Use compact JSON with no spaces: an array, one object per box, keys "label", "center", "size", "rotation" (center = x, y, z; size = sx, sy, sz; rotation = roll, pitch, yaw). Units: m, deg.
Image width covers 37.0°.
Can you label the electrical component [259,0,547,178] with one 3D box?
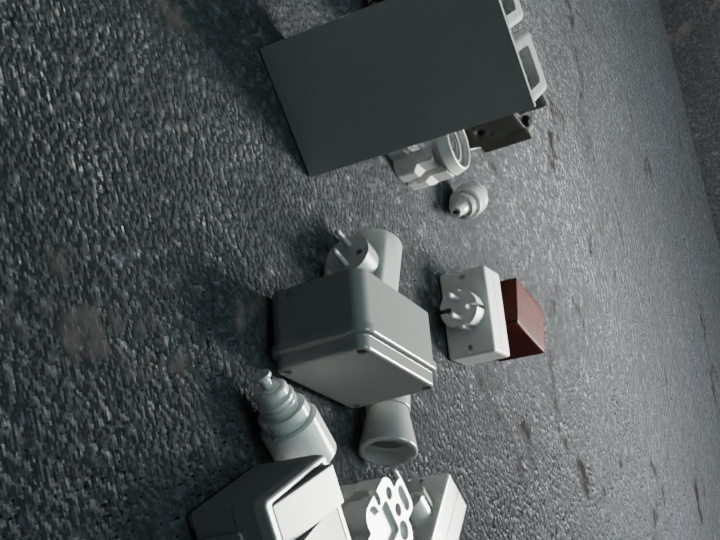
[{"label":"electrical component","center":[0.034,-0.151,0.808],"size":[0.105,0.186,0.060],"rotation":[69,27,-14]}]

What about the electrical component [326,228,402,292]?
[{"label":"electrical component","center":[0.000,0.000,0.826],"size":[0.079,0.043,0.077],"rotation":[50,36,-42]}]

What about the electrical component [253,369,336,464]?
[{"label":"electrical component","center":[-0.046,0.098,0.689],"size":[0.078,0.040,0.040],"rotation":[63,29,-23]}]

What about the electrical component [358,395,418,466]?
[{"label":"electrical component","center":[0.021,0.110,0.817],"size":[0.044,0.044,0.065],"rotation":[48,32,-43]}]

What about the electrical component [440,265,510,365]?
[{"label":"electrical component","center":[0.099,0.039,0.998],"size":[0.076,0.047,0.083],"rotation":[25,55,-58]}]

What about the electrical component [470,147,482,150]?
[{"label":"electrical component","center":[0.122,-0.162,1.150],"size":[0.066,0.048,0.055],"rotation":[8,62,-62]}]

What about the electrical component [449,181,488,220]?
[{"label":"electrical component","center":[0.106,-0.066,1.081],"size":[0.061,0.035,0.035],"rotation":[-40,113,-59]}]

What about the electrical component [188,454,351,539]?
[{"label":"electrical component","center":[-0.050,0.154,0.627],"size":[0.096,0.061,0.061],"rotation":[-26,100,-64]}]

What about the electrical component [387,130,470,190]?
[{"label":"electrical component","center":[0.066,-0.111,1.000],"size":[0.078,0.057,0.058],"rotation":[31,50,-55]}]

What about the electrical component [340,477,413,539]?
[{"label":"electrical component","center":[-0.005,0.173,0.712],"size":[0.058,0.057,0.078],"rotation":[67,27,-17]}]

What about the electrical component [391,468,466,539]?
[{"label":"electrical component","center":[0.038,0.182,0.803],"size":[0.075,0.047,0.083],"rotation":[62,29,-25]}]

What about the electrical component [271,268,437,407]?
[{"label":"electrical component","center":[-0.003,0.051,0.755],"size":[0.113,0.078,0.057],"rotation":[35,44,-53]}]
